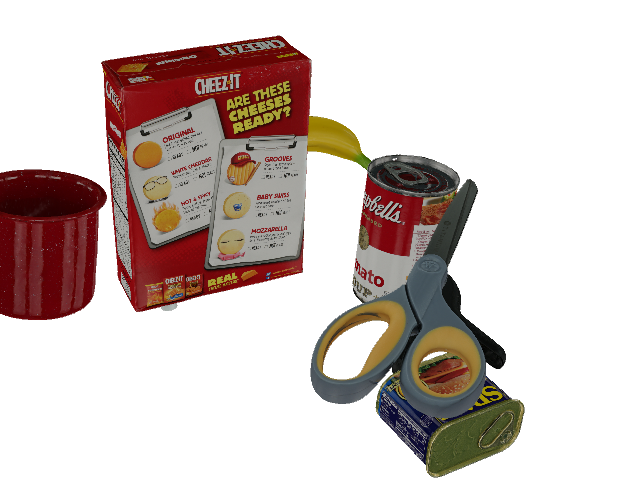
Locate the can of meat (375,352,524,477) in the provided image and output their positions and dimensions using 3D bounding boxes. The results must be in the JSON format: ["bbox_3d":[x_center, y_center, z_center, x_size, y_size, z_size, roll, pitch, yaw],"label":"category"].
[{"bbox_3d":[0.111,0.148,0.931,0.101,0.057,0.084,-15,36,-28],"label":"can of meat"}]

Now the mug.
[{"bbox_3d":[-0.210,0.005,0.749,0.117,0.081,0.093,-7,27,-29],"label":"mug"}]

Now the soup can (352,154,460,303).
[{"bbox_3d":[0.062,-0.004,0.796,0.068,0.102,0.068,5,27,-3],"label":"soup can"}]

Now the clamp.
[{"bbox_3d":[0.129,0.081,1.148,0.120,0.171,0.039,3,-44,-8],"label":"clamp"}]

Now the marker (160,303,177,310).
[{"bbox_3d":[-0.176,0.021,1.184,0.020,0.121,0.020,-4,25,2],"label":"marker"}]

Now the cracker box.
[{"bbox_3d":[-0.097,-0.058,0.922,0.164,0.214,0.072,-13,34,-23],"label":"cracker box"}]

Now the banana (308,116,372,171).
[{"bbox_3d":[-0.022,-0.100,1.115,0.197,0.037,0.070,-7,49,-42],"label":"banana"}]

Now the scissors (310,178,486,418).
[{"bbox_3d":[0.073,0.030,0.582,0.096,0.016,0.201,24,45,28],"label":"scissors"}]
